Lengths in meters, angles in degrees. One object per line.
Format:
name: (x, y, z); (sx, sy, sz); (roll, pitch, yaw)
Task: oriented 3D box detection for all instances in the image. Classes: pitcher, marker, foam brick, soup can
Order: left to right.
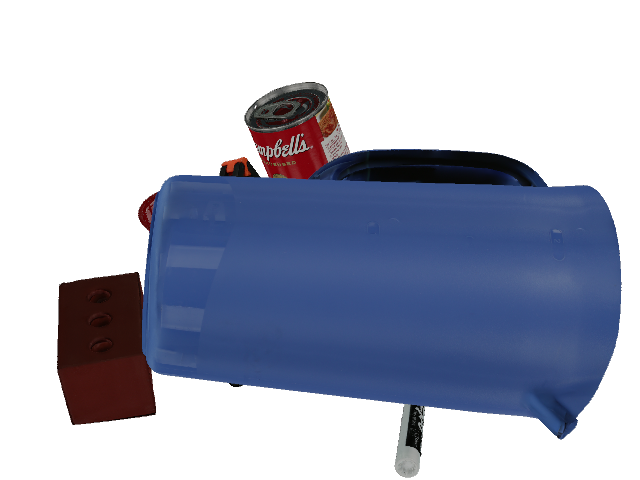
foam brick: (-0.133, 0.067, 0.661); (0.053, 0.051, 0.078); (-8, 40, -8)
soup can: (-0.011, -0.064, 0.843); (0.068, 0.102, 0.068); (-15, 33, 10)
pitcher: (0.029, 0.019, 0.591); (0.242, 0.145, 0.149); (5, 6, -5)
marker: (0.074, 0.146, 0.860); (0.020, 0.020, 0.121); (0, 26, 10)

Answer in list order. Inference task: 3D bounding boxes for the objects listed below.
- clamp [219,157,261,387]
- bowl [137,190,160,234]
clamp: (-0.053, 0.024, 1.038); (0.036, 0.210, 0.164); (-10, 0, 34)
bowl: (-0.145, -0.015, 1.331); (0.162, 0.055, 0.162); (1, 29, -1)
